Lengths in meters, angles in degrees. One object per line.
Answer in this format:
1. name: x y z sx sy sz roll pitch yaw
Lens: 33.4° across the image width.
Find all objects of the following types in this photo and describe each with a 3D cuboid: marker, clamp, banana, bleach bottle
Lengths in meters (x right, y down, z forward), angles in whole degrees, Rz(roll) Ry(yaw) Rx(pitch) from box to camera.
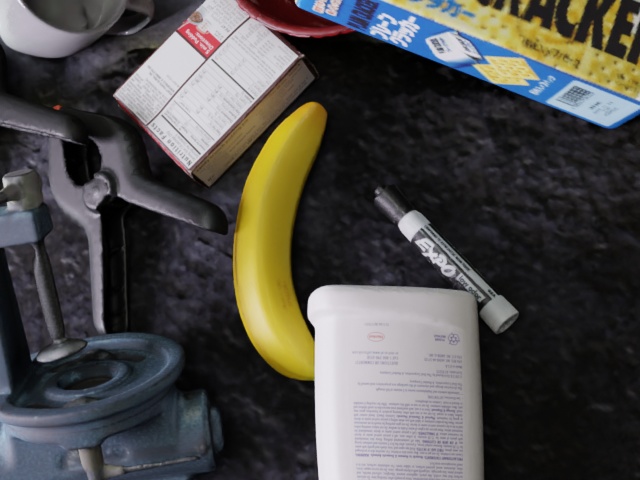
1. marker: 0.075 0.009 0.658 0.020 0.020 0.121 -43 67 1
2. clamp: -0.143 -0.019 0.724 0.120 0.039 0.172 -49 58 9
3. clamp: -0.246 -0.093 0.769 0.165 0.036 0.210 -35 60 21
4. banana: -0.022 0.005 0.684 0.069 0.037 0.198 -1 74 -14
5. bleach bottle: 0.040 0.154 0.596 0.102 0.068 0.251 2 75 0

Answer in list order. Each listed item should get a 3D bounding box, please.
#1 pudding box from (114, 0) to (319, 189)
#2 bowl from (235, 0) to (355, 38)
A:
1. pudding box: -0.072 -0.105 0.730 0.113 0.039 0.090 -46 68 2
2. bowl: 0.015 -0.199 0.721 0.162 0.055 0.162 -5 72 16
